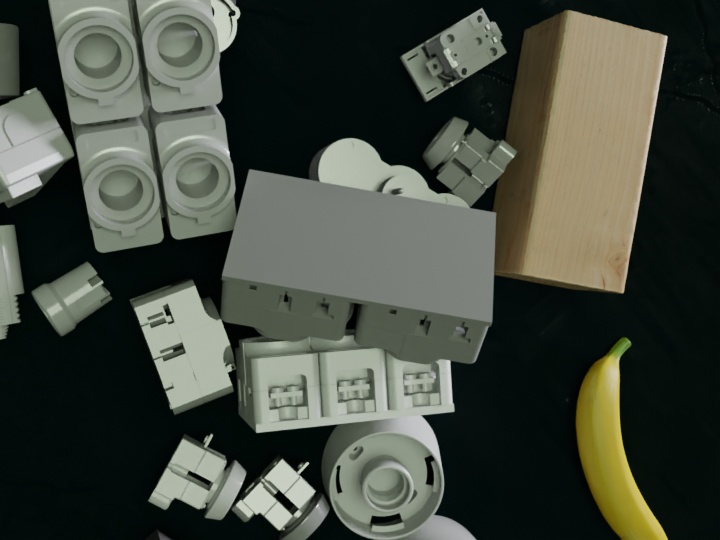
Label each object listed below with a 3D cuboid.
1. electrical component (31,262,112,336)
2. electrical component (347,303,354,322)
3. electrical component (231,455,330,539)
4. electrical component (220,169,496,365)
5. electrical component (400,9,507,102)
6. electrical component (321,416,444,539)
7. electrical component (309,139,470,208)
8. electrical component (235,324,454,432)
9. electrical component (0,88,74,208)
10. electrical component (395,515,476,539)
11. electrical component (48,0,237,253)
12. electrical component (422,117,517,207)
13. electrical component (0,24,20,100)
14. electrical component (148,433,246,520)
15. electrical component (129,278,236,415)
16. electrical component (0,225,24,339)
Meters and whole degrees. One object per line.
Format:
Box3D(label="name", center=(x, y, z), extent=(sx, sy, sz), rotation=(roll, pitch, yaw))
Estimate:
Box3D(label="electrical component", center=(-0.213, 0.020, 0.796), extent=(0.046, 0.040, 0.040), rotation=(-35, 99, -17))
Box3D(label="electrical component", center=(-0.029, 0.026, 0.839), extent=(0.040, 0.046, 0.040), rotation=(0, 90, -15))
Box3D(label="electrical component", center=(-0.057, 0.180, 0.835), extent=(0.055, 0.048, 0.066), rotation=(45, 80, -3))
Box3D(label="electrical component", center=(0.000, 0.000, 0.785), extent=(0.186, 0.060, 0.105), rotation=(10, 49, -2))
Box3D(label="electrical component", center=(0.079, -0.174, 0.856), extent=(0.081, 0.064, 0.042), rotation=(-33, 98, -12))
Box3D(label="electrical component", center=(0.019, 0.161, 0.857), extent=(0.099, 0.064, 0.099), rotation=(-1, 101, -5))
Box3D(label="electrical component", center=(0.030, -0.055, 0.840), extent=(0.138, 0.074, 0.052), rotation=(29, 84, -13))
Box3D(label="electrical component", center=(-0.015, 0.079, 0.821), extent=(0.150, 0.089, 0.061), rotation=(-4, 92, -14))
Box3D(label="electrical component", center=(-0.255, -0.076, 0.759), extent=(0.062, 0.096, 0.061), rotation=(-35, 101, -42))
Box3D(label="electrical component", center=(0.064, 0.255, 0.870), extent=(0.099, 0.064, 0.099), rotation=(-5, 102, -24))
Box3D(label="electrical component", center=(-0.152, -0.113, 0.762), extent=(0.105, 0.060, 0.186), rotation=(-11, 117, -13))
Box3D(label="electrical component", center=(0.084, -0.090, 0.863), extent=(0.055, 0.066, 0.048), rotation=(38, 37, -6))
Box3D(label="electrical component", center=(-0.288, -0.134, 0.742), extent=(0.108, 0.108, 0.060), rotation=(-7, 98, -14))
Box3D(label="electrical component", center=(-0.120, 0.159, 0.819), extent=(0.055, 0.048, 0.066), rotation=(29, 83, -6))
Box3D(label="electrical component", center=(-0.131, 0.055, 0.811), extent=(0.056, 0.050, 0.089), rotation=(-21, 96, -13))
Box3D(label="electrical component", center=(-0.267, 0.010, 0.779), extent=(0.043, 0.043, 0.081), rotation=(-8, 93, -14))
